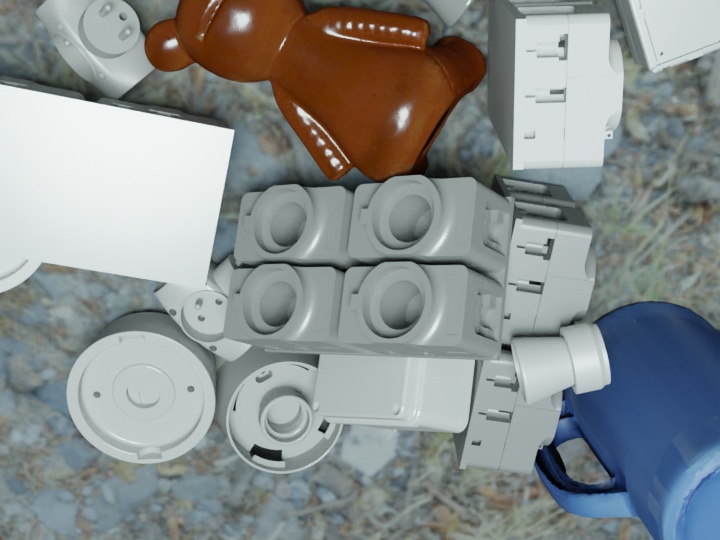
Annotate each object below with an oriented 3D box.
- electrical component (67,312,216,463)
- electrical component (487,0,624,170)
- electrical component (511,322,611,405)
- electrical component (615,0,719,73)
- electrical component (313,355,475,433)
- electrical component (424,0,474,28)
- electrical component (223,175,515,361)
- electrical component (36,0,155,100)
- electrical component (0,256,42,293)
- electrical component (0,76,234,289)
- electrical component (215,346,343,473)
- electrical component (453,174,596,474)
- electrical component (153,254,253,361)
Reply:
[{"bbox_3d":[-0.159,0.083,0.809,0.108,0.060,0.108,0,111,0],"label":"electrical component"},{"bbox_3d":[0.120,-0.127,0.685,0.062,0.150,0.089,-2,111,1],"label":"electrical component"},{"bbox_3d":[0.130,0.060,0.697,0.055,0.045,0.045,-13,110,3],"label":"electrical component"},{"bbox_3d":[0.202,-0.188,0.710,0.062,0.061,0.096,-20,109,7],"label":"electrical component"},{"bbox_3d":[0.022,0.073,0.766,0.057,0.113,0.078,16,76,-35],"label":"electrical component"},{"bbox_3d":[0.048,-0.199,0.716,0.065,0.044,0.044,36,106,-8],"label":"electrical component"},{"bbox_3d":[0.000,0.000,0.708,0.186,0.060,0.105,-1,77,34],"label":"electrical component"},{"bbox_3d":[-0.169,-0.157,0.712,0.044,0.079,0.077,-45,107,-20],"label":"electrical component"},{"bbox_3d":[-0.268,-0.042,0.760,0.108,0.060,0.108,-2,106,-7],"label":"electrical component"},{"bbox_3d":[-0.185,-0.061,0.701,0.186,0.060,0.105,10,102,-11],"label":"electrical component"},{"bbox_3d":[-0.062,0.106,0.830,0.099,0.064,0.099,-3,104,-12],"label":"electrical component"},{"bbox_3d":[0.113,0.039,0.770,0.060,0.105,0.186,9,110,-4],"label":"electrical component"},{"bbox_3d":[-0.097,0.015,0.793,0.079,0.044,0.077,-42,105,14],"label":"electrical component"}]
